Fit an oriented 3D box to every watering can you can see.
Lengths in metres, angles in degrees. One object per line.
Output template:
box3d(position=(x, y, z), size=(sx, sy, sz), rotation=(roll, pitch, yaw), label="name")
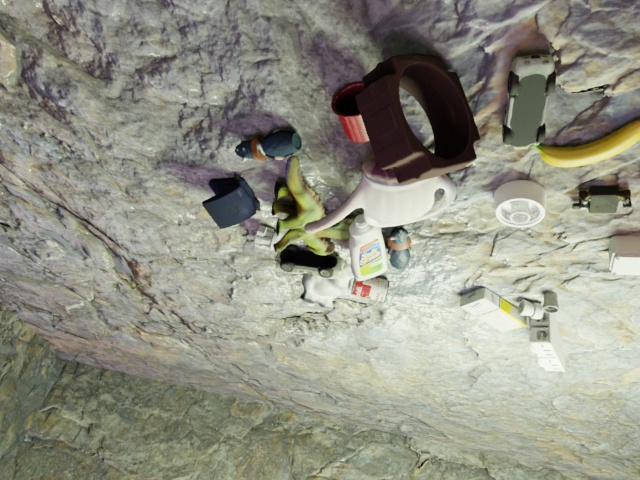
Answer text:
box3d(position=(0.128, -0.097, 1.118), size=(0.348, 0.106, 0.219), rotation=(-9, 142, -1), label="watering can")

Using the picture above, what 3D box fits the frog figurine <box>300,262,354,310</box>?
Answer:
box3d(position=(0.026, 0.116, 1.538), size=(0.137, 0.124, 0.158), rotation=(33, 107, -9), label="frog figurine")

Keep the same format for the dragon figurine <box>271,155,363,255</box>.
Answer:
box3d(position=(0.004, -0.065, 1.291), size=(0.243, 0.125, 0.401), rotation=(3, 150, -12), label="dragon figurine")
